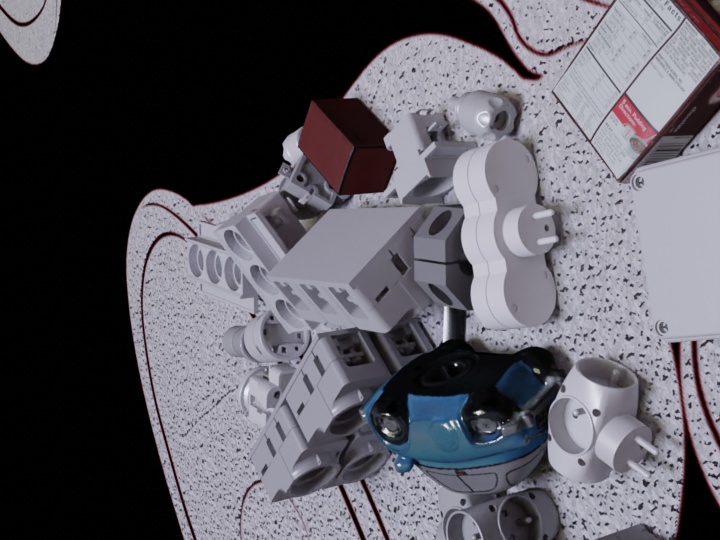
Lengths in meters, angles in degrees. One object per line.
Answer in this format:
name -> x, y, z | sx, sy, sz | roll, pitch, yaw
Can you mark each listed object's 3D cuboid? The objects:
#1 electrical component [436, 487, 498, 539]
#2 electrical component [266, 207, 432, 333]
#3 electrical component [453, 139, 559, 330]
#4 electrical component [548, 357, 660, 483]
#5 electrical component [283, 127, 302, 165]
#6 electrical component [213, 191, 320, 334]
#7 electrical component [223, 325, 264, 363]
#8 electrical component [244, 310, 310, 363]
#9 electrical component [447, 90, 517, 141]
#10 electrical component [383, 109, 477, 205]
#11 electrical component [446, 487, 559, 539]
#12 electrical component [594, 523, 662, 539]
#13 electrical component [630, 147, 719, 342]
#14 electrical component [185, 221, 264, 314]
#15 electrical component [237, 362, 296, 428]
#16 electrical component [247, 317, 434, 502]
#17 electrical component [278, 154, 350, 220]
electrical component -> 0.088, 0.213, 0.873 | 0.079, 0.044, 0.077 | -45, 59, 49
electrical component -> 0.000, 0.000, 0.904 | 0.061, 0.089, 0.150 | 51, 159, -22
electrical component -> 0.116, -0.027, 0.781 | 0.074, 0.052, 0.138 | -12, 86, 55
electrical component -> 0.171, 0.112, 0.734 | 0.079, 0.044, 0.077 | 37, 125, 46
electrical component -> -0.046, -0.120, 1.014 | 0.061, 0.035, 0.035 | -26, 75, 52
electrical component -> -0.071, -0.008, 1.004 | 0.121, 0.063, 0.079 | 54, 149, -16
electrical component -> -0.121, 0.077, 1.154 | 0.065, 0.044, 0.044 | -5, 92, 60
electrical component -> -0.086, 0.067, 1.090 | 0.047, 0.055, 0.055 | -20, 80, 59
electrical component -> 0.089, -0.121, 0.819 | 0.061, 0.035, 0.035 | 32, 122, 51
electrical component -> 0.052, -0.092, 0.872 | 0.081, 0.042, 0.063 | -43, 58, 49
electrical component -> 0.113, 0.211, 0.807 | 0.044, 0.077, 0.079 | -34, 69, 52
electrical component -> 0.181, 0.221, 0.725 | 0.062, 0.061, 0.096 | 42, 128, 44
electrical component -> 0.222, -0.017, 0.627 | 0.109, 0.056, 0.108 | -12, 86, 56
electrical component -> -0.128, -0.006, 1.128 | 0.121, 0.063, 0.078 | 16, 109, 53
electrical component -> -0.090, 0.131, 1.104 | 0.057, 0.058, 0.078 | 20, 112, 49
electrical component -> -0.014, 0.129, 0.951 | 0.060, 0.105, 0.186 | 60, 139, 30
electrical component -> -0.049, -0.076, 1.010 | 0.055, 0.066, 0.048 | -38, 26, 60
